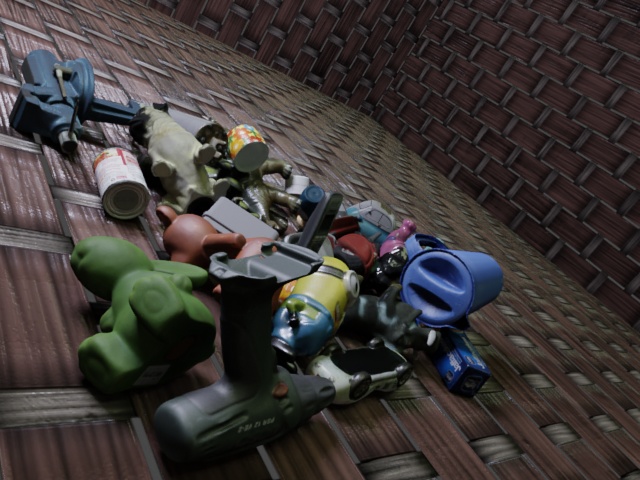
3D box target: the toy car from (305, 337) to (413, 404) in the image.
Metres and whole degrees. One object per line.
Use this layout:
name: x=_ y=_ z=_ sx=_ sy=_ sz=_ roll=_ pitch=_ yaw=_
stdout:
toy car: x=0.061 y=0.181 z=0.749 sx=0.074 sy=0.056 sz=0.201 roll=38 pitch=18 yaw=33

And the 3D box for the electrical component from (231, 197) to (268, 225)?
electrical component: x=-0.126 y=-0.025 z=0.901 sx=0.102 sy=0.078 sz=0.045 roll=37 pitch=61 yaw=25

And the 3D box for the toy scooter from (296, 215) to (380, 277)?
toy scooter: x=0.052 y=0.004 z=1.035 sx=0.135 sy=0.075 sz=0.184 roll=-26 pitch=39 yaw=-34

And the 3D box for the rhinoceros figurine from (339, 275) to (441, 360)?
rhinoceros figurine: x=0.108 y=0.130 z=0.874 sx=0.190 sy=0.073 sz=0.112 roll=21 pitch=45 yaw=-12

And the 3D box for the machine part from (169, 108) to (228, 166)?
machine part: x=-0.247 y=-0.193 z=0.987 sx=0.244 sy=0.079 sz=0.079 roll=25 pitch=10 yaw=41

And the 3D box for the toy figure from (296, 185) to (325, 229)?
toy figure: x=-0.022 y=-0.056 z=1.100 sx=0.058 sy=0.154 sz=0.064 roll=-3 pitch=64 yaw=-10

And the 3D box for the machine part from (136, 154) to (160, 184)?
machine part: x=-0.269 y=-0.111 z=0.960 sx=0.139 sy=0.039 sz=0.084 roll=26 pitch=16 yaw=-13

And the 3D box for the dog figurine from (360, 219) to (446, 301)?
dog figurine: x=0.143 y=0.067 z=1.086 sx=0.108 sy=0.191 sz=0.219 roll=40 pitch=55 yaw=10

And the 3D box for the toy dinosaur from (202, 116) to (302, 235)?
toy dinosaur: x=-0.160 y=-0.143 z=1.100 sx=0.198 sy=0.105 sz=0.472 roll=20 pitch=22 yaw=-28

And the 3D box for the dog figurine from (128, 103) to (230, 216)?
dog figurine: x=-0.241 y=-0.122 z=0.895 sx=0.121 sy=0.172 sz=0.191 roll=-15 pitch=38 yaw=-26

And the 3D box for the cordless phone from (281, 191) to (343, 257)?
cordless phone: x=-0.001 y=-0.002 z=0.893 sx=0.089 sy=0.184 sz=0.146 roll=37 pitch=20 yaw=24

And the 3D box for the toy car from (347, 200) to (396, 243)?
toy car: x=0.128 y=-0.040 z=1.301 sx=0.162 sy=0.103 sz=0.109 roll=30 pitch=21 yaw=-3

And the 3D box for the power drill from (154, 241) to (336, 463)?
power drill: x=-0.053 y=0.108 z=0.539 sx=0.086 sy=0.207 sz=0.232 roll=27 pitch=24 yaw=36

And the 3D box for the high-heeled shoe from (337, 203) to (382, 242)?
high-heeled shoe: x=0.019 y=-0.017 z=1.175 sx=0.249 sy=0.086 sz=0.145 roll=25 pitch=44 yaw=36

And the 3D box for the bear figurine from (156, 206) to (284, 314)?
bear figurine: x=-0.148 y=0.033 z=0.724 sx=0.196 sy=0.120 sz=0.132 roll=13 pitch=58 yaw=20

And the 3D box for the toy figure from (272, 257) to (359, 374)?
toy figure: x=-0.012 y=0.093 z=0.727 sx=0.089 sy=0.082 sz=0.180 roll=42 pitch=51 yaw=2

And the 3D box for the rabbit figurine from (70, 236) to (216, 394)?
rabbit figurine: x=-0.185 y=0.055 z=0.570 sx=0.170 sy=0.121 sz=0.159 roll=45 pitch=16 yaw=23

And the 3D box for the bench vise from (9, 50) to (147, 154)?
bench vise: x=-0.401 y=-0.231 z=0.928 sx=0.240 sy=0.128 sz=0.224 roll=3 pitch=38 yaw=-48

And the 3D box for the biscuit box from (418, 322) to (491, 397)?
biscuit box: x=0.232 y=0.189 z=0.976 sx=0.059 sy=0.062 sz=0.203 roll=22 pitch=22 yaw=-24
